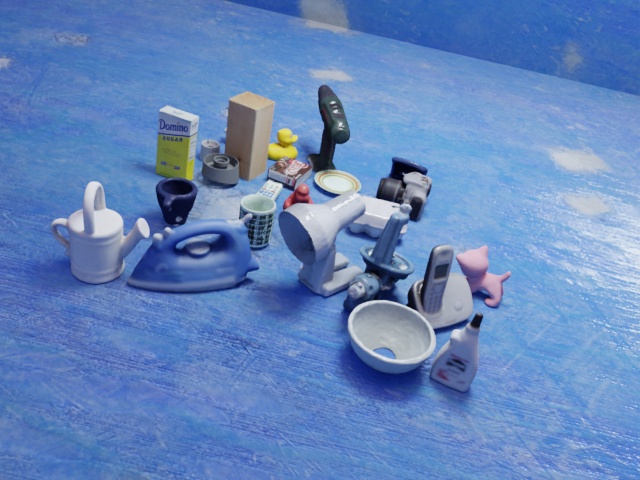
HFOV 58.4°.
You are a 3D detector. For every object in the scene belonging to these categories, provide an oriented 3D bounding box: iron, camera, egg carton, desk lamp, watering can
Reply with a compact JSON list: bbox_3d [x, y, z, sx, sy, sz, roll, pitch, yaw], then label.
[{"bbox_3d":[-0.250,0.017,1.141,0.259,0.141,0.118,-8,39,-27],"label":"iron"},{"bbox_3d":[0.229,-0.139,1.558,0.136,0.101,0.143,17,34,7],"label":"camera"},{"bbox_3d":[0.144,-0.053,1.435,0.150,0.069,0.107,13,34,0],"label":"egg carton"},{"bbox_3d":[0.011,0.004,1.180,0.204,0.213,0.117,-20,45,-38],"label":"desk lamp"},{"bbox_3d":[-0.420,-0.022,1.095,0.173,0.194,0.100,-6,38,-25],"label":"watering can"}]

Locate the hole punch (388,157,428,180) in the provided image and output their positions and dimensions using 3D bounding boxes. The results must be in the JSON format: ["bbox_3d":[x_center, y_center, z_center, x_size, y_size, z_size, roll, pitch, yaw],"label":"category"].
[{"bbox_3d":[0.257,-0.207,1.674,0.108,0.091,0.101,22,35,13],"label":"hole punch"}]

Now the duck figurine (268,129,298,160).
[{"bbox_3d":[-0.111,-0.283,1.668,0.105,0.086,0.077,-5,38,-24],"label":"duck figurine"}]

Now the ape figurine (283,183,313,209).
[{"bbox_3d":[-0.049,-0.097,1.415,0.078,0.092,0.076,13,34,1],"label":"ape figurine"}]

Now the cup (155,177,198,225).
[{"bbox_3d":[-0.328,-0.075,1.290,0.091,0.095,0.118,12,34,0],"label":"cup"}]

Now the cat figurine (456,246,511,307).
[{"bbox_3d":[0.362,0.071,1.283,0.127,0.118,0.067,23,35,15],"label":"cat figurine"}]

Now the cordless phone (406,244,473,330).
[{"bbox_3d":[0.260,0.087,1.168,0.148,0.185,0.094,-11,41,-30],"label":"cordless phone"}]

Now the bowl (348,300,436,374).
[{"bbox_3d":[0.126,0.193,1.070,0.167,0.075,0.167,9,34,-6],"label":"bowl"}]

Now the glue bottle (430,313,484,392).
[{"bbox_3d":[0.256,0.194,1.022,0.078,0.173,0.037,20,35,11],"label":"glue bottle"}]

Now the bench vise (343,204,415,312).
[{"bbox_3d":[0.134,0.046,1.154,0.121,0.220,0.207,17,34,6],"label":"bench vise"}]

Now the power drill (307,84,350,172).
[{"bbox_3d":[0.021,-0.308,1.639,0.076,0.208,0.229,-1,36,-19],"label":"power drill"}]
